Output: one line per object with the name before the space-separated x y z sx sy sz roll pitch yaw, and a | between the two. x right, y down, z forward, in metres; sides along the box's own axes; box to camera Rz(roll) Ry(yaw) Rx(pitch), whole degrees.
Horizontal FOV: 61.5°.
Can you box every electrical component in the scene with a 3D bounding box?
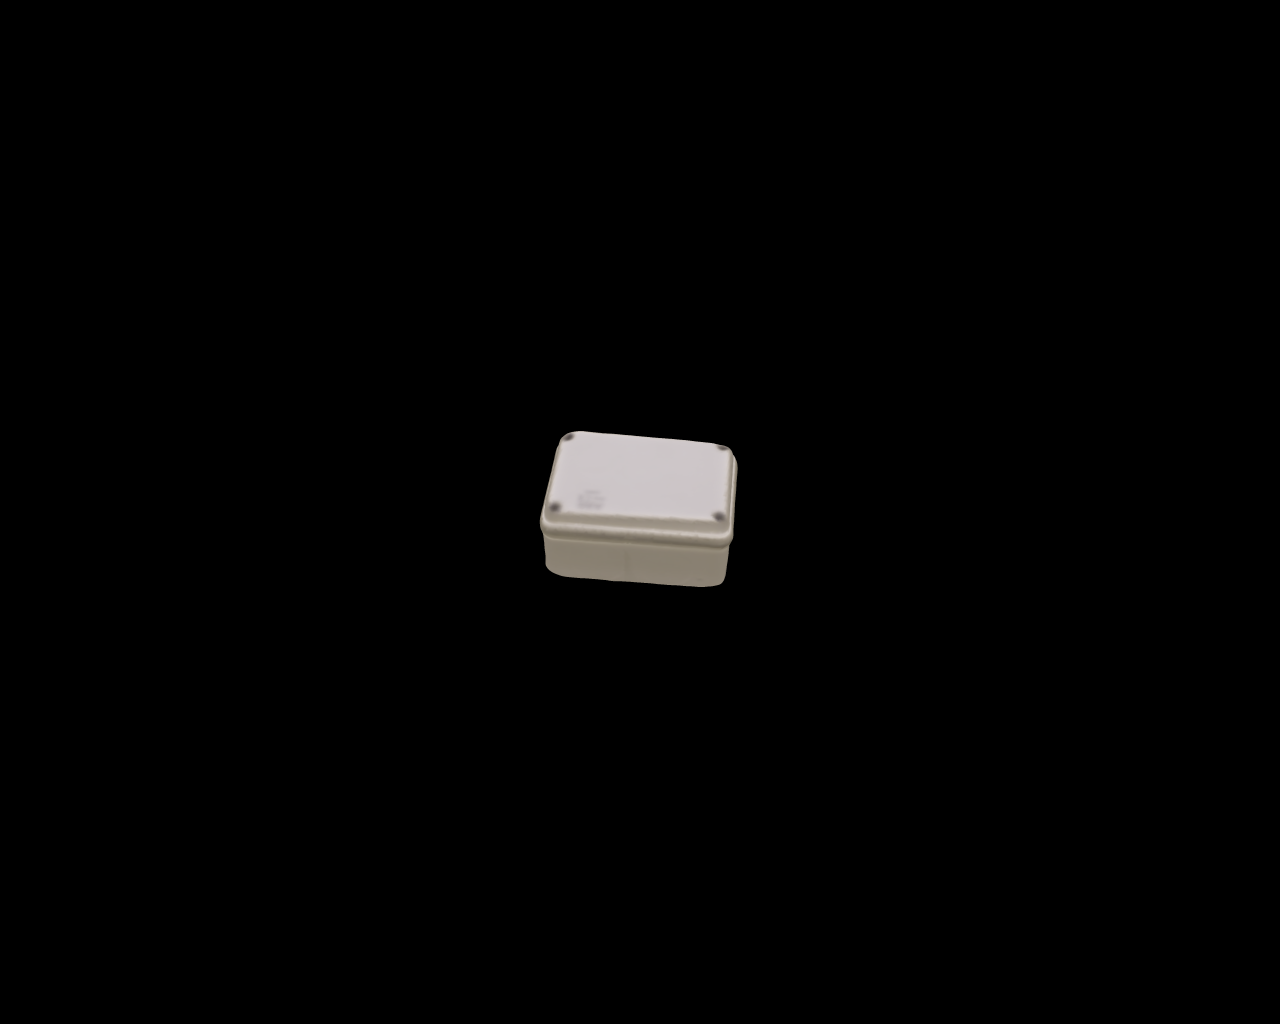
electrical component | 0.001 -0.003 0.650 0.113 0.078 0.057 4 -43 4
